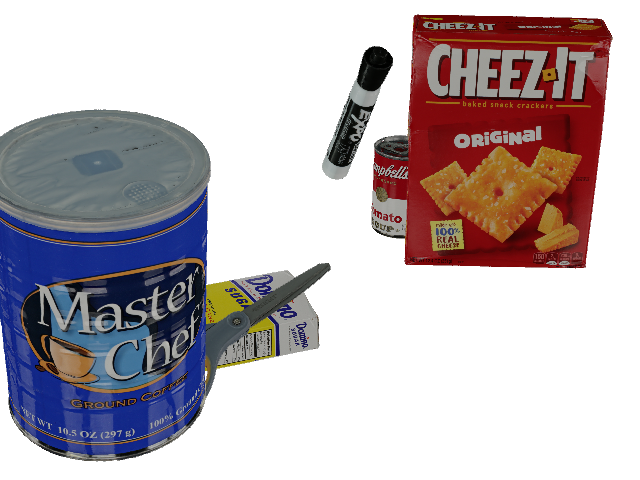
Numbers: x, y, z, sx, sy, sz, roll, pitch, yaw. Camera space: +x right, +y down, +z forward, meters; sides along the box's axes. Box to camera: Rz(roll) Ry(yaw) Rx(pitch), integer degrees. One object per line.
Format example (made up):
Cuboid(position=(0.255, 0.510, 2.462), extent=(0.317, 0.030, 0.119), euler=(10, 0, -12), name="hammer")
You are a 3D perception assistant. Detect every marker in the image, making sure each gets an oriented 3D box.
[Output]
Cuboid(position=(0.023, -0.082, 0.691), extent=(0.020, 0.020, 0.121), euler=(0, -32, -15), name="marker")

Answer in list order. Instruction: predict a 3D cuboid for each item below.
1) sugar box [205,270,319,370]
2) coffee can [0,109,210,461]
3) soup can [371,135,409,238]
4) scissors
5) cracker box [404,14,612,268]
Cuboid(position=(-0.098, 0.080, 1.029), extent=(0.176, 0.048, 0.093), euler=(-13, 33, -15), name="sugar box")
Cuboid(position=(-0.106, 0.021, 0.522), extent=(0.103, 0.140, 0.103), euler=(3, 33, -2), name="coffee can")
Cuboid(position=(0.093, -0.062, 1.232), extent=(0.068, 0.102, 0.068), euler=(1, 27, -1), name="soup can")
Cuboid(position=(-0.085, 0.061, 0.822), extent=(0.096, 0.016, 0.201), euler=(29, 53, 17), name="scissors")
Cuboid(position=(0.158, -0.083, 0.931), extent=(0.164, 0.214, 0.072), euler=(2, 25, 4), name="cracker box")
